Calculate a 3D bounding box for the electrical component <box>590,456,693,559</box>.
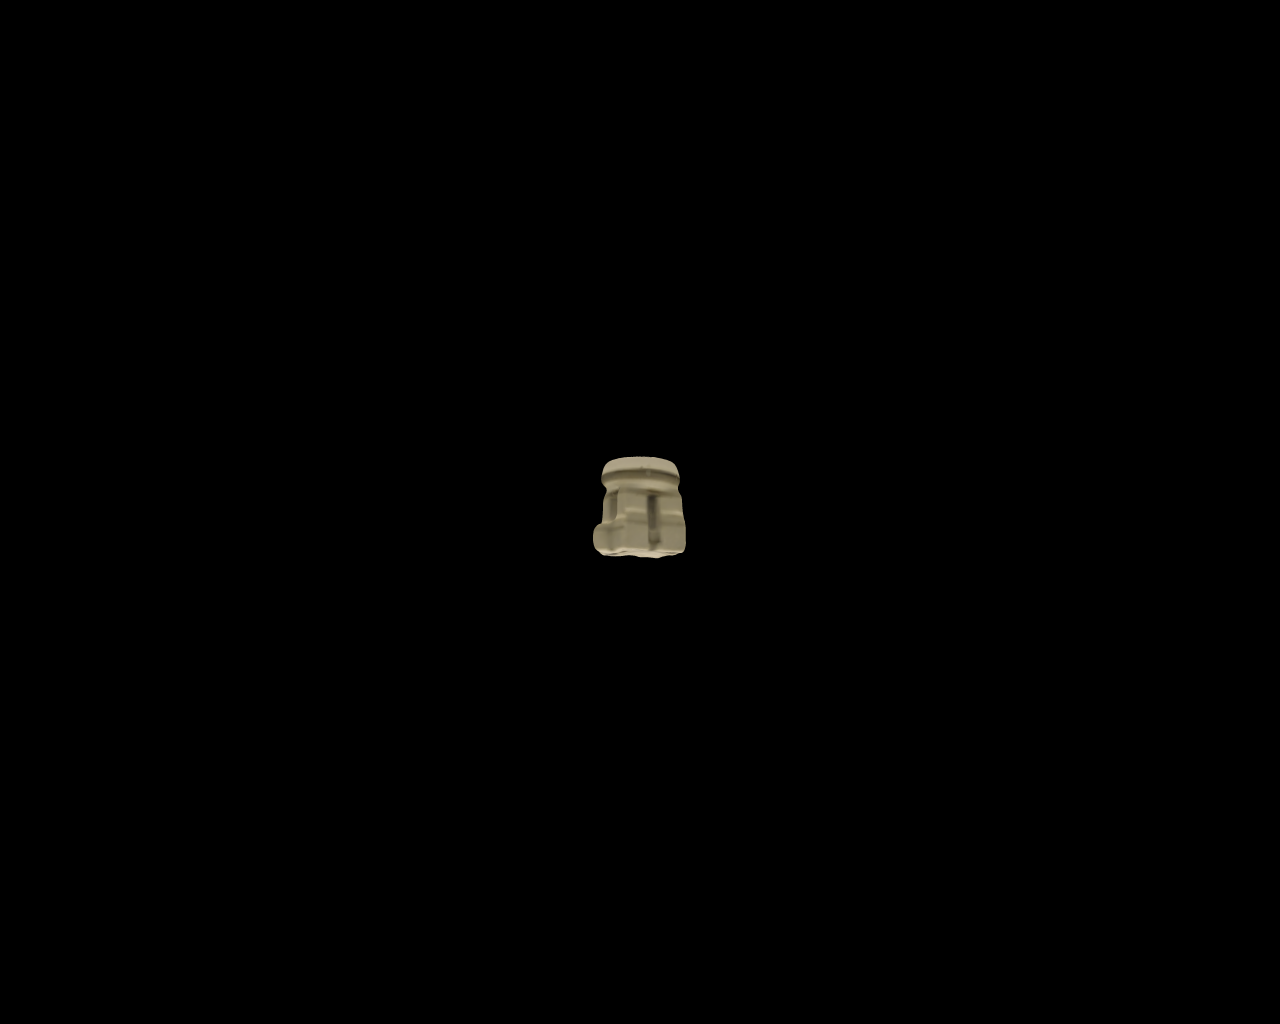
[{"bbox_3d":[0.001,-0.003,0.650,0.066,0.055,0.048,5,-11,-28],"label":"electrical component"}]
